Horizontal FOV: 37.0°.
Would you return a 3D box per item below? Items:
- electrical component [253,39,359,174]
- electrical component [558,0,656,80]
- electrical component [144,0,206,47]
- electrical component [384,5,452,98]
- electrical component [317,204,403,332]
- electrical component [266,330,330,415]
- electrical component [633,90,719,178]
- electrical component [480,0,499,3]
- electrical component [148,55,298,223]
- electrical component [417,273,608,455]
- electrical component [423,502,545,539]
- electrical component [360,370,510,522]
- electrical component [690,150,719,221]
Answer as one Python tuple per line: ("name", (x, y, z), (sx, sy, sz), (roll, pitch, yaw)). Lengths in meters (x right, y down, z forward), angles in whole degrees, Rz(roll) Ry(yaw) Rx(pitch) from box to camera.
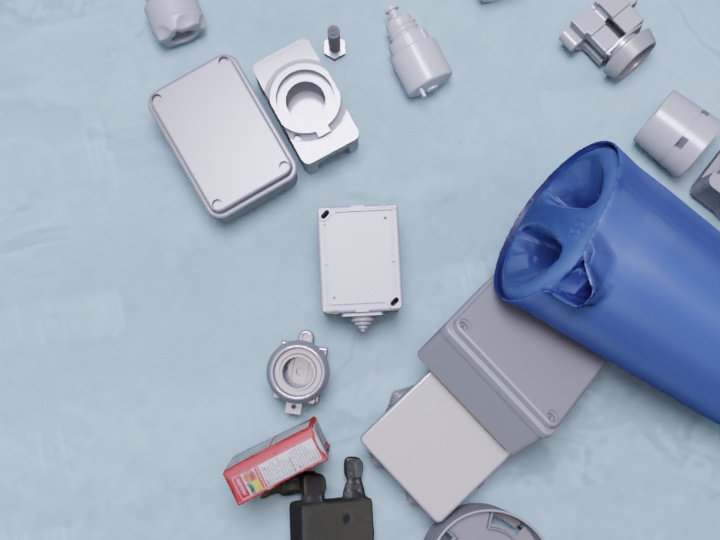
("electrical component", (-0.042, -0.129, 0.848), (0.050, 0.055, 0.089), (-29, 86, -2))
("electrical component", (0.202, -0.186, 0.859), (0.066, 0.048, 0.055), (-40, 79, -3))
("electrical component", (-0.152, -0.214, 0.860), (0.043, 0.043, 0.062), (-22, 85, -2))
("electrical component", (0.042, -0.175, 0.859), (0.040, 0.040, 0.078), (-27, 86, -2))
("electrical component", (0.000, 0.000, 0.835), (0.062, 0.061, 0.096), (-3, 86, 0))
("electrical component", (-0.047, 0.079, 0.832), (0.048, 0.055, 0.066), (10, 86, 1))
("electrical component", (0.250, -0.108, 0.849), (0.047, 0.055, 0.055), (39, 86, 6))
("electrical component", (0.089, -0.255, 0.864), (0.079, 0.043, 0.077), (-17, 86, -1))
("electrical component", (-0.106, -0.102, 0.845), (0.078, 0.057, 0.113), (-30, 86, -2))
("electrical component", (0.118, 0.062, 0.809), (0.108, 0.056, 0.109), (46, 49, 3))
("electrical component", (0.094, 0.228, 0.814), (0.099, 0.064, 0.099), (0, 92, -11))
("electrical component", (0.060, 0.131, 0.832), (0.100, 0.048, 0.099), (-43, 87, -3))
("electrical component", (0.313, -0.056, 0.843), (0.089, 0.055, 0.050), (38, 86, 3))
